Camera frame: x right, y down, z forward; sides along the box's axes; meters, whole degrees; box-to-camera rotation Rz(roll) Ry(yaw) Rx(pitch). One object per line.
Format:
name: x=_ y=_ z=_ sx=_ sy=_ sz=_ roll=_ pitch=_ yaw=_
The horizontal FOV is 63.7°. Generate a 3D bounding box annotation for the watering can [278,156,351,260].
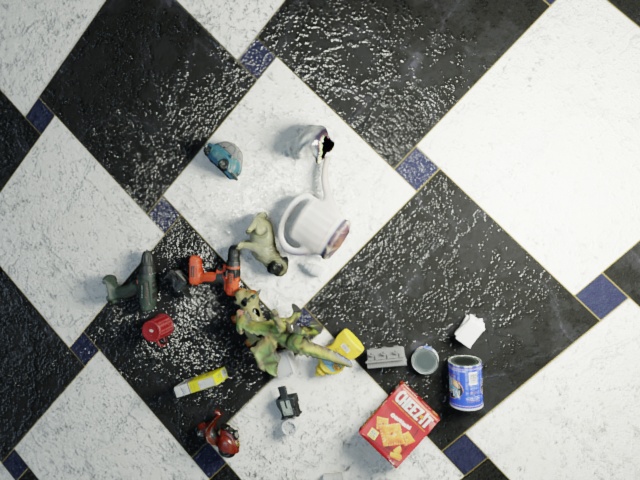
watering can: x=0.005 y=-0.085 z=1.698 sx=0.225 sy=0.104 sz=0.346 roll=34 pitch=97 yaw=10

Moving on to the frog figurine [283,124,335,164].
frog figurine: x=-0.050 y=-0.321 z=1.690 sx=0.160 sy=0.120 sz=0.140 roll=14 pitch=66 yaw=23

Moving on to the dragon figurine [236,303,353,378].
dragon figurine: x=-0.114 y=0.359 z=1.724 sx=0.411 sy=0.124 sz=0.239 roll=41 pitch=113 yaw=3
